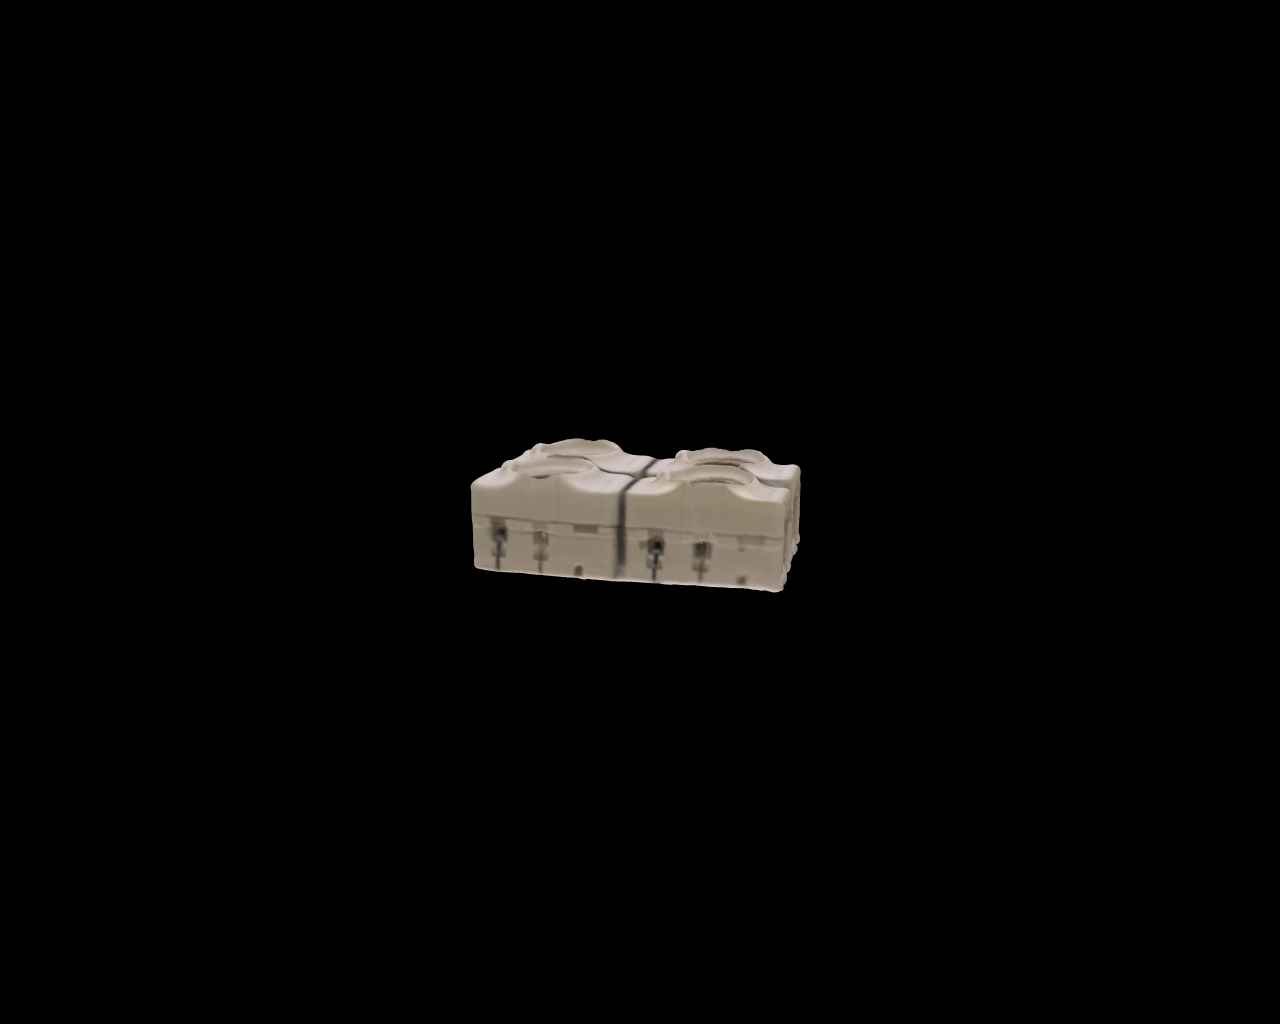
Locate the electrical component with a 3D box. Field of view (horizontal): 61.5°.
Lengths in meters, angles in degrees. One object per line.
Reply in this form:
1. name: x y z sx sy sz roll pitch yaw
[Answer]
1. electrical component: 0.001 -0.003 0.650 0.186 0.060 0.105 4 16 14
